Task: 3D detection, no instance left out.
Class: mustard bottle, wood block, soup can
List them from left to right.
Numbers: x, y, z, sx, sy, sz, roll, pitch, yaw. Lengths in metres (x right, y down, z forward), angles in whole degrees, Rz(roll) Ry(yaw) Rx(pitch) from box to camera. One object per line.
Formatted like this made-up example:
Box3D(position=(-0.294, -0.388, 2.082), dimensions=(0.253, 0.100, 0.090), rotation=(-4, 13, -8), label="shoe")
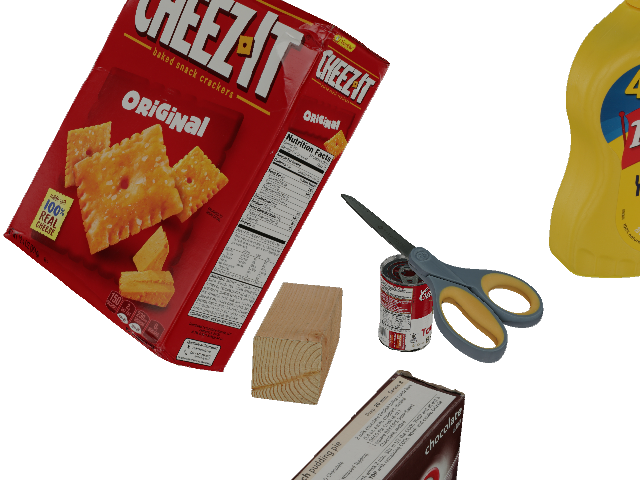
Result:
Box3D(position=(-0.029, 0.136, 1.464), dimensions=(0.091, 0.090, 0.206), rotation=(6, 18, 7), label="wood block")
Box3D(position=(0.105, 0.077, 1.306), dimensions=(0.068, 0.102, 0.068), rotation=(0, 31, 0), label="soup can")
Box3D(position=(0.187, -0.074, 0.610), dimensions=(0.096, 0.192, 0.058), rotation=(-7, 29, -12), label="mustard bottle")

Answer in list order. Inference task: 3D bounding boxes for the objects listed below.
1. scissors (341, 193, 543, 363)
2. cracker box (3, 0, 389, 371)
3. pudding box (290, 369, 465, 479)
Box3D(position=(0.101, 0.017, 0.853), dimensions=(0.096, 0.016, 0.202), rotation=(-14, 47, -21), label="scissors")
Box3D(position=(-0.082, -0.053, 0.652), dimensions=(0.164, 0.214, 0.072), rotation=(32, 6, 34), label="cracker box")
Box3D(position=(0.019, 0.122, 0.454), dimensions=(0.039, 0.090, 0.113), rotation=(19, 37, 26), label="pudding box")
